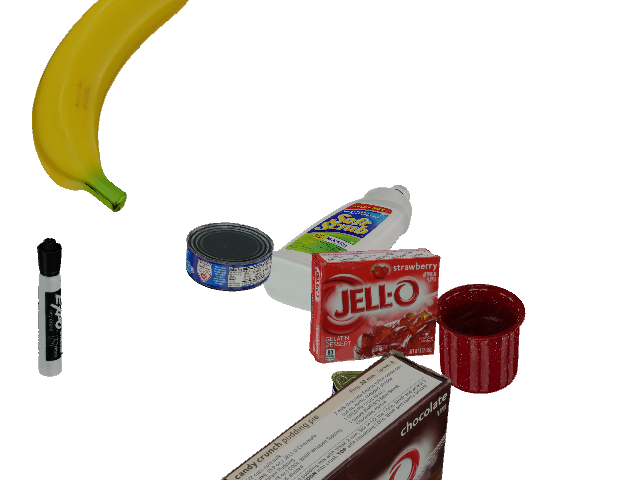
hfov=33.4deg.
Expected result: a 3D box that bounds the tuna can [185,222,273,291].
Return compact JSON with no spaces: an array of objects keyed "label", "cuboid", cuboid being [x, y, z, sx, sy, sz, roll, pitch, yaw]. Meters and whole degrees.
[{"label":"tuna can","cuboid":[-0.090,0.016,1.053,0.086,0.034,0.086,6,27,-3]}]

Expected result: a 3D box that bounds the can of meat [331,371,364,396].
[{"label":"can of meat","cuboid":[0.060,0.214,1.340,0.102,0.084,0.057,2,22,-15]}]

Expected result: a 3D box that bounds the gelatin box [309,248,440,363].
[{"label":"gelatin box","cuboid":[0.037,0.045,0.750,0.089,0.073,0.030,-2,14,-17]}]

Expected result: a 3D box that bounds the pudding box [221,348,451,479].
[{"label":"pudding box","cuboid":[0.009,0.114,0.469,0.039,0.090,0.113,27,43,32]}]

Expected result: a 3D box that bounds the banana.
[{"label":"banana","cuboid":[-0.125,-0.098,0.627,0.069,0.197,0.037,16,-34,-7]}]

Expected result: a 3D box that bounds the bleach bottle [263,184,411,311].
[{"label":"bleach bottle","cuboid":[0.036,-0.005,1.327,0.103,0.068,0.250,16,36,26]}]

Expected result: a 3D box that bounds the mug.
[{"label":"mug","cuboid":[0.171,0.098,1.118,0.093,0.081,0.117,14,38,27]}]

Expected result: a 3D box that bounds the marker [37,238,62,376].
[{"label":"marker","cuboid":[-0.217,0.054,0.857,0.020,0.121,0.020,6,26,-3]}]
